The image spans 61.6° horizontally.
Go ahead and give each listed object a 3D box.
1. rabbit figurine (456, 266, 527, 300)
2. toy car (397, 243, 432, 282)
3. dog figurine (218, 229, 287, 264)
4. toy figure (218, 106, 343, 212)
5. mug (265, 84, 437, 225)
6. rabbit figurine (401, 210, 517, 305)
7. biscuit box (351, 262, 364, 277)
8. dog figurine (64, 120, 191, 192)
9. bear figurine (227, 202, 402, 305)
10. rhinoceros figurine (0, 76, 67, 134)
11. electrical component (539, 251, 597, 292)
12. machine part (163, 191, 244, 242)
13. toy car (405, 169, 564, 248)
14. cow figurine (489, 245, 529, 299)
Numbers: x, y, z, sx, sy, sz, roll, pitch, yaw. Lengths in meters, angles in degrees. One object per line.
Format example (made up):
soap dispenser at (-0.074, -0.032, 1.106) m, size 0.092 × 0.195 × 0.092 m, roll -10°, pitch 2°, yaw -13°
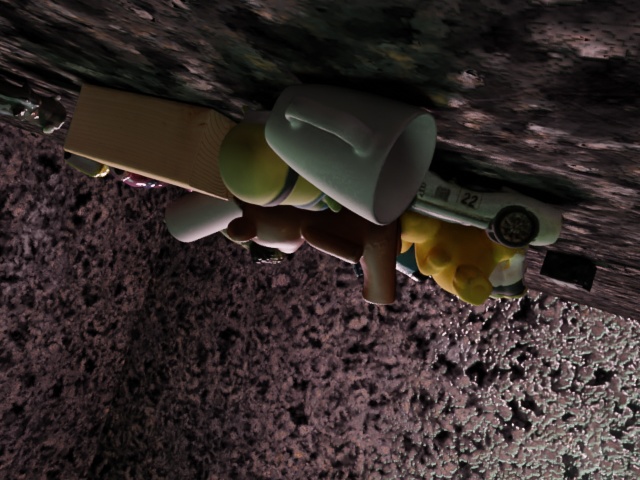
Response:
rabbit figurine at (0.269, 0.045, 0.943) m, size 0.170 × 0.121 × 0.159 m, roll 15°, pitch 174°, yaw -35°
toy car at (0.148, 0.001, 0.974) m, size 0.161 × 0.103 × 0.109 m, roll 27°, pitch -172°, yaw -13°
dog figurine at (-0.137, -0.055, 1.011) m, size 0.191 × 0.172 × 0.121 m, roll 18°, pitch -143°, yaw 10°
toy figure at (-0.021, -0.068, 0.526) m, size 0.082 × 0.089 × 0.180 m, roll 11°, pitch 177°, yaw 28°
mug at (0.010, -0.068, 0.367) m, size 0.107 × 0.080 × 0.109 m, roll 27°, pitch -172°, yaw 28°
rabbit figurine at (0.160, -0.013, 0.737) m, size 0.173 × 0.122 × 0.162 m, roll 33°, pitch -179°, yaw -26°
biscuit box at (0.062, -0.015, 0.850) m, size 0.063 × 0.059 × 0.203 m, roll -20°, pitch -160°, yaw 1°
dog figurine at (-0.268, -0.133, 0.870) m, size 0.192 × 0.108 × 0.219 m, roll 13°, pitch 180°, yaw 25°
bear figurine at (-0.002, -0.005, 0.652) m, size 0.196 × 0.120 × 0.131 m, roll 0°, pitch 133°, yaw 11°
rhinoceros figurine at (-0.491, -0.225, 0.831) m, size 0.112 × 0.073 × 0.190 m, roll 4°, pitch 170°, yaw 35°
electrical component at (0.429, 0.056, 0.921) m, size 0.075 × 0.047 × 0.119 m, roll 18°, pitch 178°, yaw 33°
machine part at (-0.167, -0.052, 0.851) m, size 0.243 × 0.079 × 0.079 m, roll -18°, pitch 156°, yaw 37°
toy car at (0.136, -0.038, 0.539) m, size 0.202 × 0.056 × 0.073 m, roll 19°, pitch -174°, yaw 10°
cow figurine at (0.241, 0.044, 0.852) m, size 0.168 × 0.098 × 0.068 m, roll 2°, pitch -160°, yaw 22°
